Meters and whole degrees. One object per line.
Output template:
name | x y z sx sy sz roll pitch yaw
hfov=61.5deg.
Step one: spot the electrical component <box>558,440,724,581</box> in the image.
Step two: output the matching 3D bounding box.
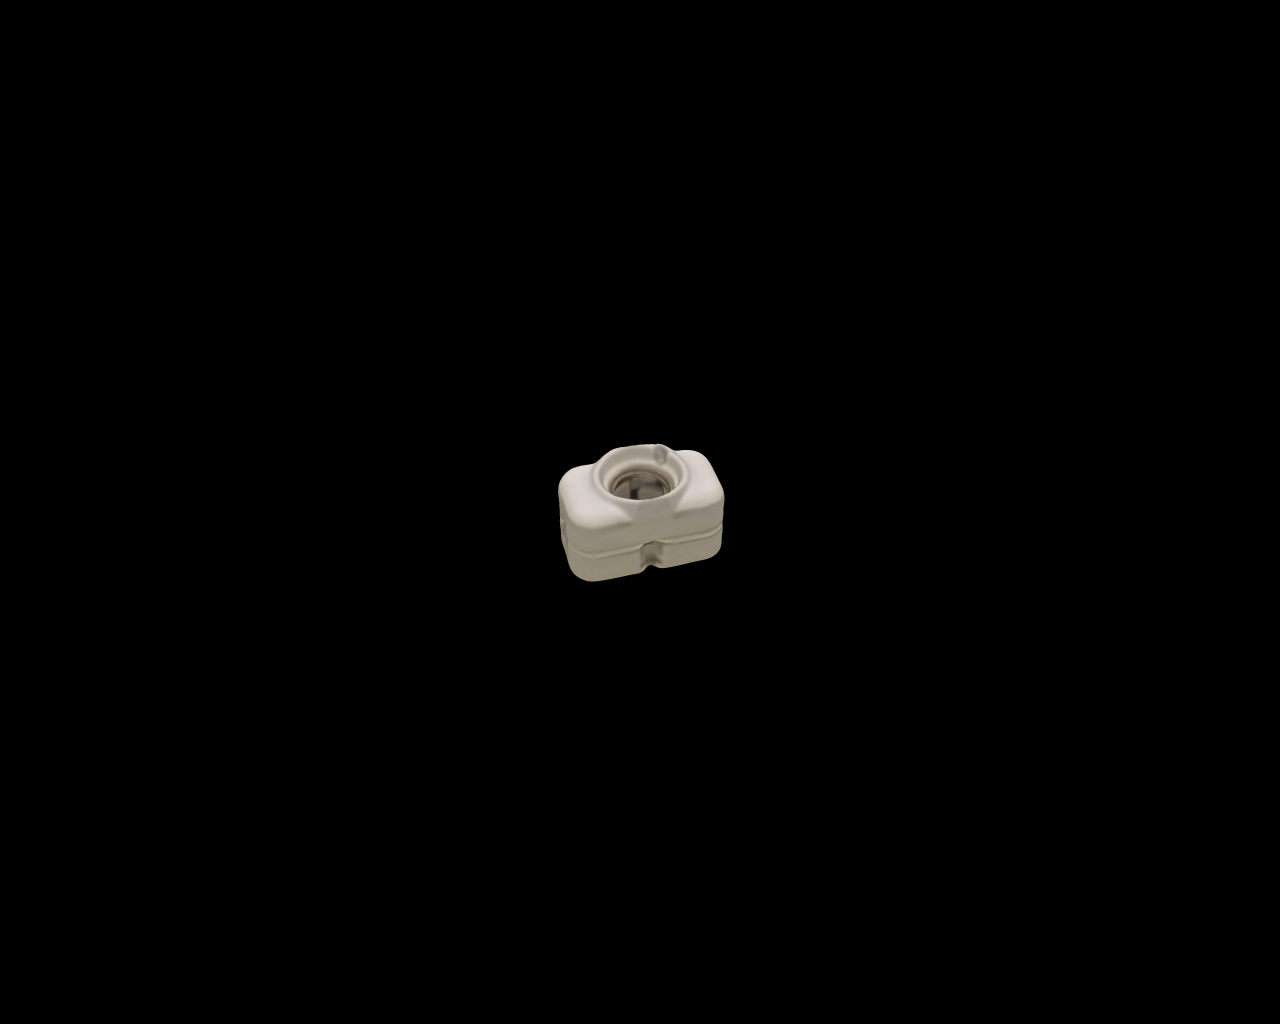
electrical component | 0.001 -0.003 0.650 0.095 0.059 0.054 -10 43 -11
